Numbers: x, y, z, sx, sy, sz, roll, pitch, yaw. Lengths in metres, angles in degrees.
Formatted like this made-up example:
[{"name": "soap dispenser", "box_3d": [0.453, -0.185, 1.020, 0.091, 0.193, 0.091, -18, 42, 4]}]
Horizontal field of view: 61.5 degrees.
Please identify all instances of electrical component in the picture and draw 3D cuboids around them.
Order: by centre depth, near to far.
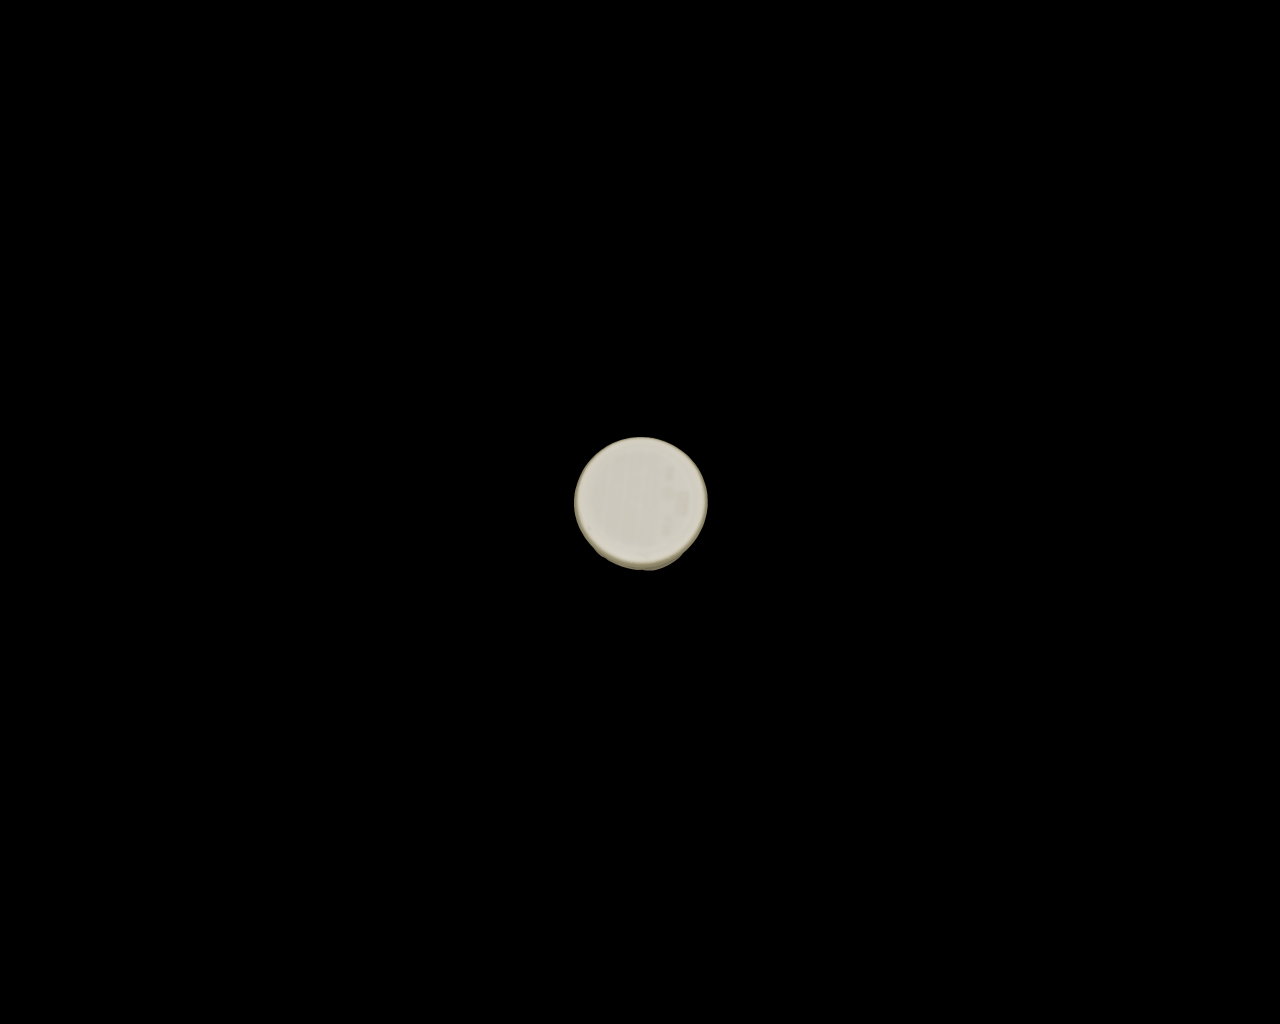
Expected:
[{"name": "electrical component", "box_3d": [0.001, -0.003, 0.650, 0.080, 0.080, 0.051, 0, -12, 0]}]
